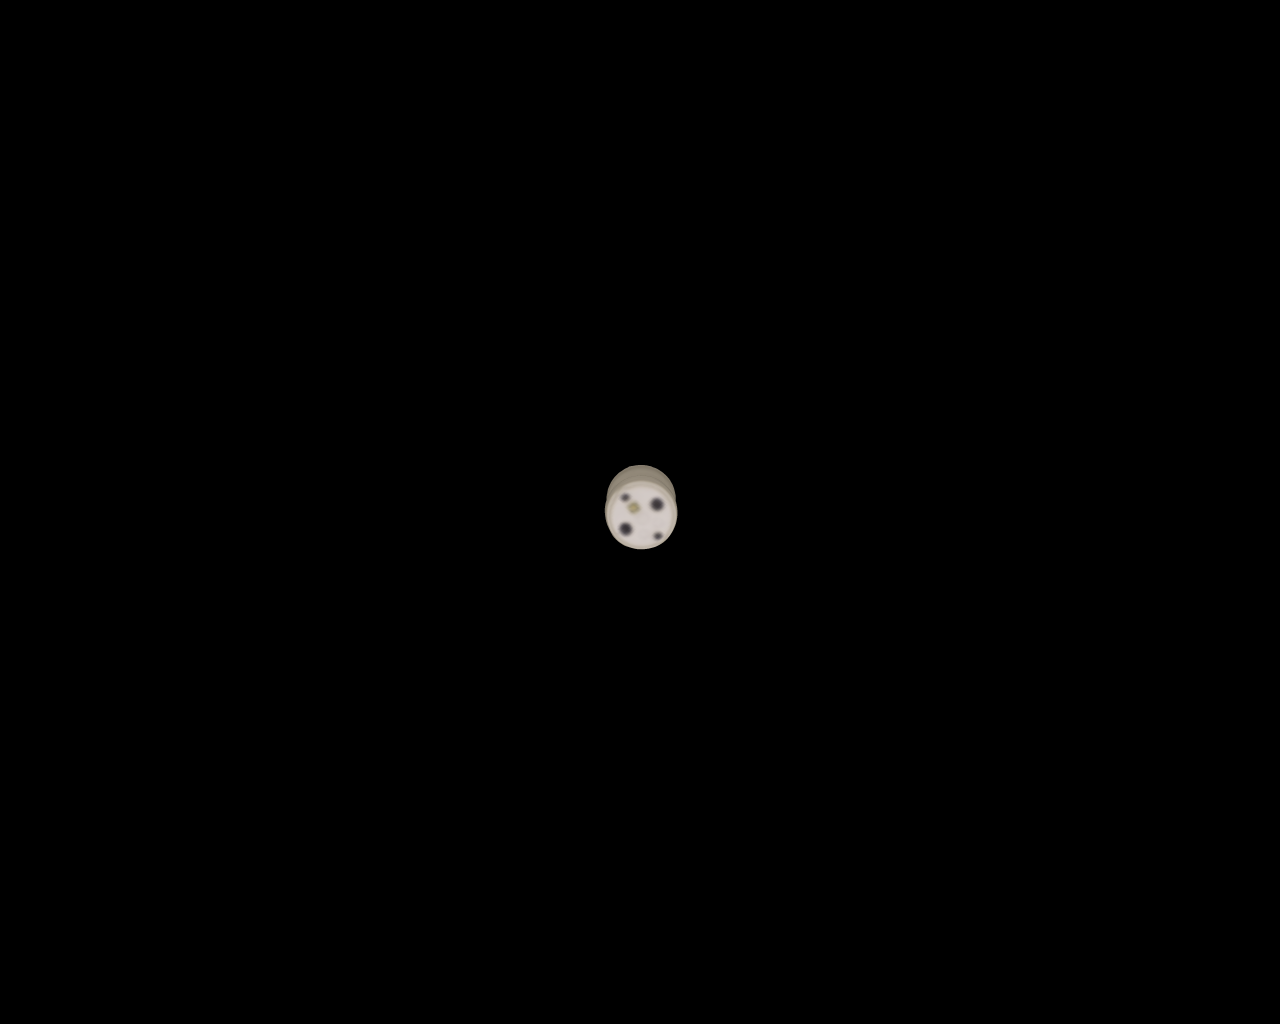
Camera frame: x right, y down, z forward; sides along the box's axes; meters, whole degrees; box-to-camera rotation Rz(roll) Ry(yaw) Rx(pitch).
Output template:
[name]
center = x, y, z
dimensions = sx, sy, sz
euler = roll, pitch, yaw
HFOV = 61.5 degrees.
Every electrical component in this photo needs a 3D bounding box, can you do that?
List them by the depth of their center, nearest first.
[electrical component]
center = 0.001, -0.003, 0.650
dimensions = 0.045, 0.044, 0.055
euler = 0, 12, 0
